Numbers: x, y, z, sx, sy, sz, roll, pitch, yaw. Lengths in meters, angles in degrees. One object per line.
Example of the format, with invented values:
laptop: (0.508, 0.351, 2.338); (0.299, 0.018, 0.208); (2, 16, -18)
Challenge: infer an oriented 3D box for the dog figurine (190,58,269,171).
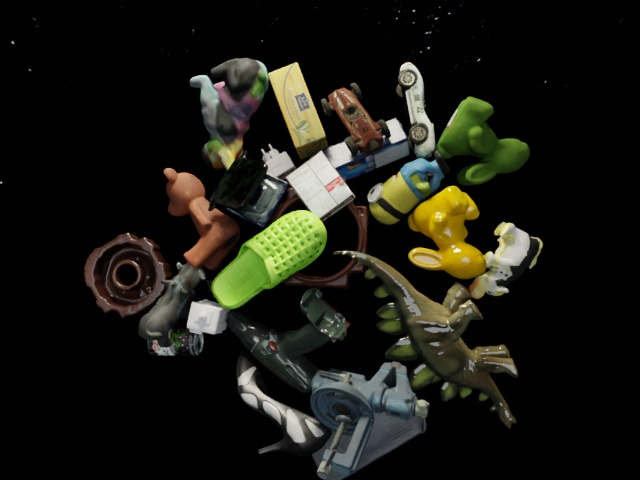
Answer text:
dog figurine: (-0.174, -0.243, 1.121); (0.192, 0.108, 0.219); (-16, 88, 23)

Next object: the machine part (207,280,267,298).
machine part: (-0.167, 0.087, 1.130); (0.139, 0.039, 0.084); (-19, 89, 2)

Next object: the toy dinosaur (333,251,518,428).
toy dinosaur: (0.217, 0.177, 1.028); (0.198, 0.105, 0.471); (-36, 91, 10)

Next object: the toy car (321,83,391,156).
toy car: (0.068, -0.252, 1.094); (0.089, 0.053, 0.202); (-28, 54, 4)

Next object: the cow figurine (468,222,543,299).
cow figurine: (0.367, 0.055, 1.069); (0.098, 0.068, 0.167); (29, 90, 1)

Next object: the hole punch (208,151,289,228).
hole punch: (-0.138, -0.095, 1.063); (0.116, 0.092, 0.142); (21, 80, 43)

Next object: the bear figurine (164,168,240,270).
bear figurine: (-0.263, -0.047, 1.111); (0.196, 0.120, 0.132); (41, 94, 9)

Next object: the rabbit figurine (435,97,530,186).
rabbit figurine: (0.328, -0.182, 1.066); (0.170, 0.121, 0.159); (29, 94, 1)

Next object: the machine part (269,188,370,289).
machine part: (-0.002, -0.003, 1.098); (0.201, 0.087, 0.201); (3, 84, 6)

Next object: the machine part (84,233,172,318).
machine part: (-0.406, 0.076, 1.145); (0.179, 0.056, 0.179); (0, 85, 4)

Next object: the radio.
radio: (0.083, 0.367, 1.065); (0.230, 0.073, 0.131); (-31, 82, 1)

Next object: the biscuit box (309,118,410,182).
biscuit box: (0.080, -0.174, 1.108); (0.203, 0.059, 0.063); (-22, 58, 3)

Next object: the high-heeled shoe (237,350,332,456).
high-heeled shoe: (-0.076, 0.304, 1.052); (0.145, 0.086, 0.249); (-20, 54, -2)

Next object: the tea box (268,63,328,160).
tea box: (-0.044, -0.265, 1.119); (0.068, 0.098, 0.169); (-20, 82, 3)

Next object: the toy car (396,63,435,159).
toy car: (0.197, -0.265, 1.105); (0.056, 0.073, 0.201); (-10, 83, 4)

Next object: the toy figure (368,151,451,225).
toy figure: (0.177, -0.102, 1.073); (0.180, 0.082, 0.089); (-31, 77, 18)

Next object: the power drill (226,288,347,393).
power drill: (-0.062, 0.183, 1.056); (0.232, 0.086, 0.207); (46, 118, 2)

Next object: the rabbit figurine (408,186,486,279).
rabbit figurine: (0.250, 0.002, 1.049); (0.162, 0.122, 0.173); (-30, 75, 13)

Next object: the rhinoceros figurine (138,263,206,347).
rhinoceros figurine: (-0.301, 0.125, 1.092); (0.073, 0.112, 0.190); (19, 53, 16)

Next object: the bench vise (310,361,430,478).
bench vise: (0.070, 0.315, 0.937); (0.224, 0.241, 0.128); (18, 128, 15)
